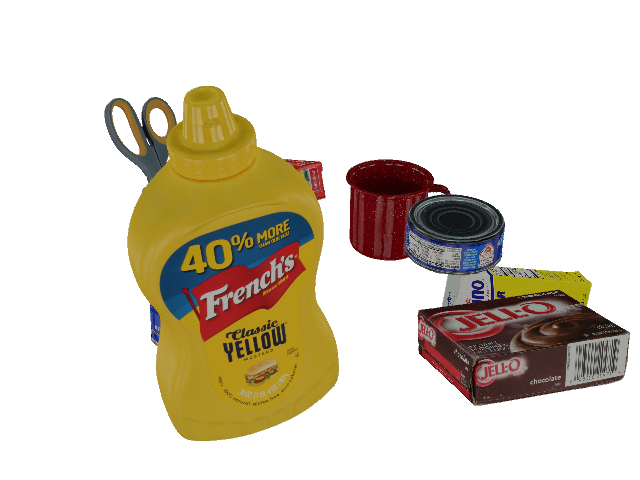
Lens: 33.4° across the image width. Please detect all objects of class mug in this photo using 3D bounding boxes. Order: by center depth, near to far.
[{"bbox_3d":[0.085,-0.032,1.147,0.117,0.081,0.093,-5,29,-10],"label":"mug"}]

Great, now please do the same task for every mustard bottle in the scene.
[{"bbox_3d":[-0.044,0.011,0.530,0.096,0.191,0.058,-17,38,-15],"label":"mustard bottle"}]

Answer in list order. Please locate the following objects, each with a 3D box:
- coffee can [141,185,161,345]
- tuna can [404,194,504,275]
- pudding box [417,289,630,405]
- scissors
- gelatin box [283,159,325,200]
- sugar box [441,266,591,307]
[{"bbox_3d":[-0.108,0.020,0.976,0.103,0.140,0.103,-1,14,0],"label":"coffee can"},{"bbox_3d":[0.117,-0.007,0.928,0.086,0.034,0.086,1,31,-1],"label":"tuna can"},{"bbox_3d":[0.132,0.069,0.710,0.113,0.039,0.090,-5,18,-17],"label":"pudding box"},{"bbox_3d":[-0.169,-0.073,1.183,0.016,0.201,0.096,-16,19,46],"label":"scissors"},{"bbox_3d":[-0.051,-0.039,0.766,0.073,0.030,0.089,-15,14,-31],"label":"gelatin box"},{"bbox_3d":[0.242,0.082,1.334,0.176,0.093,0.048,3,19,-15],"label":"sugar box"}]
